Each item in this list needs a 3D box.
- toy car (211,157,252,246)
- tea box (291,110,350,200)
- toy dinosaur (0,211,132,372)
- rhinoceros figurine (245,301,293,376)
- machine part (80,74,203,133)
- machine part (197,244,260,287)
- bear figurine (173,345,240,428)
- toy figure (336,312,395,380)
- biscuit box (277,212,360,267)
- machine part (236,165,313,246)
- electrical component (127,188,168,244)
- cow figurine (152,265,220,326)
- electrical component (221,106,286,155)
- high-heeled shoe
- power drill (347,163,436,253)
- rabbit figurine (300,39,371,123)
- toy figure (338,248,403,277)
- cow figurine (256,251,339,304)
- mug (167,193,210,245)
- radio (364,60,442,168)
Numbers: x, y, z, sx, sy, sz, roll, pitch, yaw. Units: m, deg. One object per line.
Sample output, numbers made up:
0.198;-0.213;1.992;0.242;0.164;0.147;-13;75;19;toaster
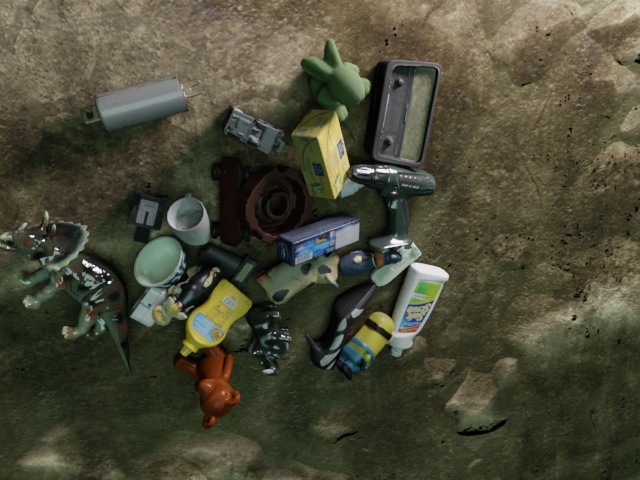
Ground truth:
-0.196;-0.085;1.197;0.089;0.053;0.202;4;107;6;toy car
0.006;-0.182;1.151;0.098;0.068;0.169;-60;147;-32;tea box
-0.501;0.103;1.158;0.192;0.131;0.404;-42;118;3;toy dinosaur
-0.126;0.243;1.308;0.112;0.073;0.190;-17;110;-9;rhinoceros figurine
-0.357;-0.275;1.084;0.243;0.079;0.079;-18;111;-8;machine part
-0.215;0.052;1.246;0.139;0.039;0.084;28;108;-22;machine part
-0.260;0.323;1.238;0.120;0.196;0.131;-42;111;6;bear figurine
0.115;0.259;1.330;0.082;0.089;0.180;40;70;20;toy figure
-0.003;-0.004;1.217;0.203;0.063;0.059;-20;122;-35;biscuit box
-0.100;-0.079;1.183;0.179;0.056;0.179;-17;117;-36;machine part
-0.380;-0.047;1.166;0.075;0.048;0.119;18;98;-17;electrical component
-0.290;0.123;1.183;0.068;0.098;0.167;54;53;-19;cow figurine
-0.138;-0.227;1.131;0.134;0.115;0.058;24;103;-17;electrical component
0.071;0.224;1.350;0.249;0.086;0.145;-37;121;0;high-heeled shoe
0.157;-0.078;1.259;0.232;0.086;0.207;-6;105;-25;power drill
0.043;-0.330;1.109;0.121;0.170;0.159;-38;112;0;rabbit figurine
0.122;0.049;1.302;0.155;0.064;0.057;-15;94;1;toy figure
-0.040;0.082;1.271;0.195;0.085;0.127;-32;106;-4;cow figurine
-0.280;-0.041;1.172;0.081;0.109;0.107;-13;151;-3;mug
0.181;-0.286;1.208;0.131;0.073;0.229;4;106;-15;radio
